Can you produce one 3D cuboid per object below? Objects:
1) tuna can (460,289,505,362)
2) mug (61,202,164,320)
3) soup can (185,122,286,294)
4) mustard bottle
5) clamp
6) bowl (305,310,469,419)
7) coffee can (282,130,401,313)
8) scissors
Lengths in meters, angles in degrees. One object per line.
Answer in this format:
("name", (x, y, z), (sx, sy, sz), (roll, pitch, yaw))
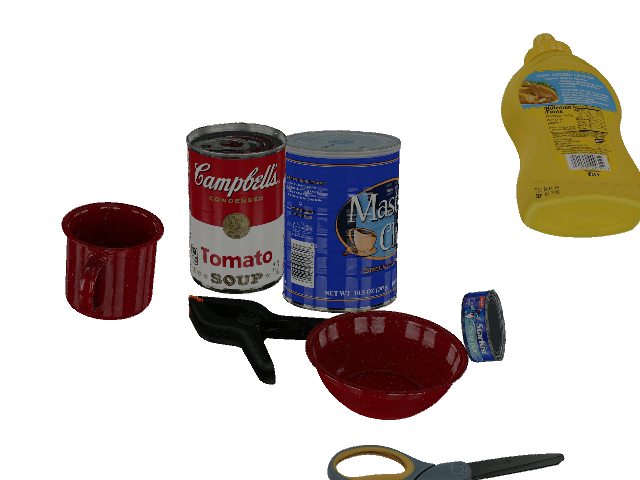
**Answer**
("tuna can", (0.195, 0.103, 1.279), (0.034, 0.086, 0.086), (-7, -3, 22))
("mug", (-0.197, 0.026, 0.988), (0.093, 0.081, 0.117), (10, 28, 2))
("soup can", (-0.058, -0.023, 0.735), (0.068, 0.102, 0.068), (1, 24, -1))
("mustard bottle", (0.197, -0.094, 0.863), (0.096, 0.191, 0.058), (0, -34, -6))
("clamp", (-0.082, 0.107, 1.241), (0.210, 0.036, 0.164), (14, 22, 29))
("bowl", (0.064, 0.131, 1.064), (0.162, 0.055, 0.162), (3, 25, -1))
("coffee can", (0.017, -0.019, 0.931), (0.103, 0.140, 0.103), (0, 15, 0))
("scissors", (0.106, 0.205, 0.865), (0.201, 0.016, 0.096), (5, 44, -3))
